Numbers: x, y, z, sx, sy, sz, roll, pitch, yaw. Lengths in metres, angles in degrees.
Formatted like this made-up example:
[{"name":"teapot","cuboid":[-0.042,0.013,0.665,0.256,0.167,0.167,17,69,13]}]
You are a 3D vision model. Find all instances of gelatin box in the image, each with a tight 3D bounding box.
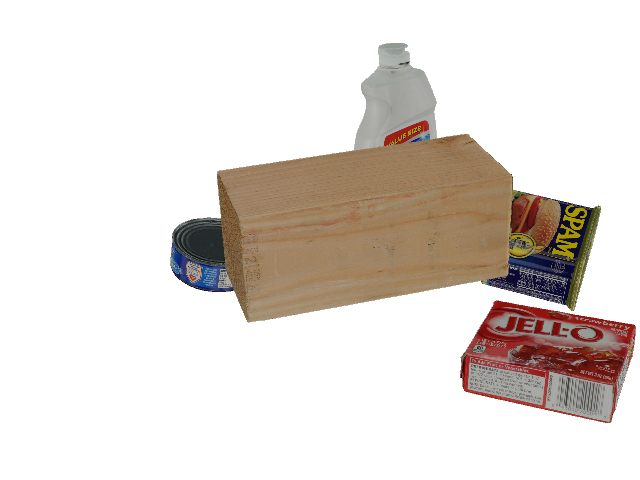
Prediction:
[{"name":"gelatin box","cuboid":[0.136,0.069,0.634,0.089,0.030,0.073,10,26,22]}]

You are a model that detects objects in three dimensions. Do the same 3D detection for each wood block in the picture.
[{"name":"wood block","cuboid":[0.032,-0.012,0.819,0.206,0.090,0.091,-9,28,-13]}]

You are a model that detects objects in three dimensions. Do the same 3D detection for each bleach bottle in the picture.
[{"name":"bleach bottle","cuboid":[0.071,-0.075,1.097,0.102,0.251,0.068,-10,23,-15]}]

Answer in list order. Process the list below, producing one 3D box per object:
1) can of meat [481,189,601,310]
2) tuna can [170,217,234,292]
[{"name":"can of meat","cuboid":[0.196,0.005,0.947,0.084,0.057,0.102,14,46,16]},{"name":"tuna can","cuboid":[-0.102,0.014,1.029,0.086,0.034,0.086,8,30,-5]}]
